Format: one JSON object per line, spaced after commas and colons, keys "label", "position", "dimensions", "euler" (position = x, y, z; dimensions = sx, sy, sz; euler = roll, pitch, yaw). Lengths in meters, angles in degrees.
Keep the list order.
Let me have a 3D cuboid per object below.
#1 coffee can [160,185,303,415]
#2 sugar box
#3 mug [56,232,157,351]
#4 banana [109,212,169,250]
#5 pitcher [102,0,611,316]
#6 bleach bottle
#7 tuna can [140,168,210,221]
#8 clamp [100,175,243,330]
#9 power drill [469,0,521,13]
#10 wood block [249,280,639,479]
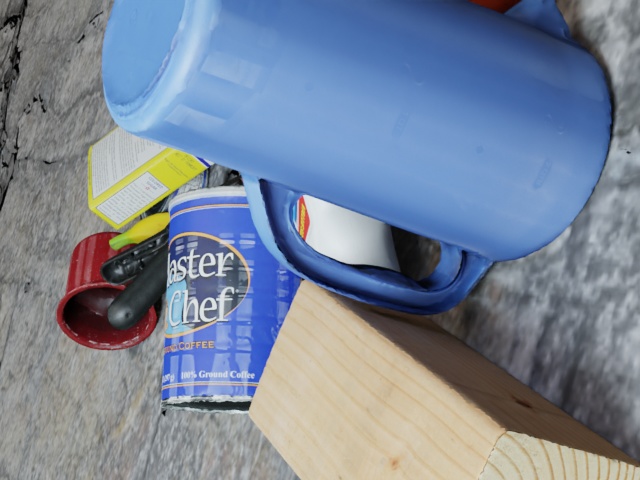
{"label": "coffee can", "position": [-0.054, 0.044, 0.725], "dimensions": [0.103, 0.102, 0.140], "euler": [-20, 65, 56]}
{"label": "sugar box", "position": [-0.135, -0.093, 0.981], "dimensions": [0.176, 0.048, 0.093], "euler": [-30, 43, 18]}
{"label": "mug", "position": [-0.202, 0.055, 1.036], "dimensions": [0.081, 0.093, 0.117], "euler": [-95, 0, -47]}
{"label": "banana", "position": [-0.118, 0.013, 0.937], "dimensions": [0.069, 0.037, 0.198], "euler": [-50, 34, -10]}
{"label": "pitcher", "position": [0.017, -0.066, 0.541], "dimensions": [0.145, 0.242, 0.149], "euler": [-41, 46, 42]}
{"label": "bleach bottle", "position": [0.001, -0.054, 0.659], "dimensions": [0.103, 0.068, 0.251], "euler": [141, 112, -73]}
{"label": "tuna can", "position": [-0.142, -0.047, 1.035], "dimensions": [0.086, 0.033, 0.086], "euler": [-39, 41, 44]}
{"label": "clamp", "position": [-0.110, 0.006, 0.860], "dimensions": [0.171, 0.039, 0.120], "euler": [-36, 28, 8]}
{"label": "power drill", "position": [0.140, -0.242, 0.626], "dimensions": [0.185, 0.057, 0.187], "euler": [-34, 44, 48]}
{"label": "wood block", "position": [0.051, 0.100, 0.536], "dimensions": [0.206, 0.090, 0.090], "euler": [34, 103, 62]}
